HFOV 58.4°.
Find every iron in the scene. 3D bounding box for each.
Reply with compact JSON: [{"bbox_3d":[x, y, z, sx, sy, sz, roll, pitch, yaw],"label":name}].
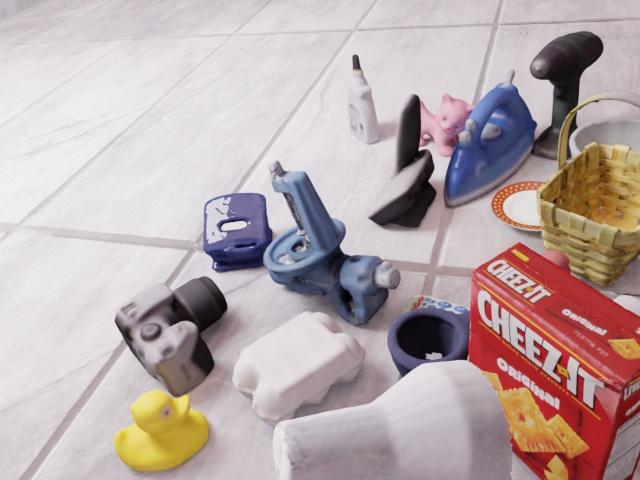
[{"bbox_3d":[0.279,-0.178,0.973,0.118,0.142,0.259,19,47,32],"label":"iron"}]

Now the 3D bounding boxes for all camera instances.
[{"bbox_3d":[-0.187,0.107,0.761,0.137,0.101,0.142,-34,44,-27],"label":"camera"}]

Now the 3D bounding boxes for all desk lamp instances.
[{"bbox_3d":[0.049,0.209,0.485,0.203,0.214,0.117,-16,38,-6],"label":"desk lamp"}]

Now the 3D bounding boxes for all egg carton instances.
[{"bbox_3d":[-0.026,0.153,0.691,0.150,0.069,0.107,-30,42,-23],"label":"egg carton"}]

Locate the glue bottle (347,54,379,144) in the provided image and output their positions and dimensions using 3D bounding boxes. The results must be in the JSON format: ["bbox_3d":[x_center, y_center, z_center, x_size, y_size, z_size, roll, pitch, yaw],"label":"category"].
[{"bbox_3d":[0.079,-0.279,1.121,0.037,0.173,0.078,-24,40,-16],"label":"glue bottle"}]

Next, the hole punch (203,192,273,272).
[{"bbox_3d":[-0.128,-0.014,0.906,0.108,0.091,0.101,-8,38,4],"label":"hole punch"}]

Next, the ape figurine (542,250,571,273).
[{"bbox_3d":[0.292,0.053,0.721,0.076,0.092,0.077,-14,38,-4],"label":"ape figurine"}]

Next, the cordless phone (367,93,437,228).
[{"bbox_3d":[0.127,-0.125,0.908,0.094,0.185,0.148,7,42,22],"label":"cordless phone"}]

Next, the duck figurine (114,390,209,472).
[{"bbox_3d":[-0.186,0.207,0.647,0.104,0.086,0.077,-16,38,-6],"label":"duck figurine"}]

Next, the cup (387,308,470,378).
[{"bbox_3d":[0.136,0.133,0.655,0.118,0.095,0.091,-25,40,-17],"label":"cup"}]

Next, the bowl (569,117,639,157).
[{"bbox_3d":[0.482,-0.125,0.912,0.167,0.075,0.167,-7,38,5],"label":"bowl"}]

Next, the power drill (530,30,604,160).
[{"bbox_3d":[0.412,-0.249,0.976,0.075,0.209,0.230,21,48,34],"label":"power drill"}]

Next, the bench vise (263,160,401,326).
[{"bbox_3d":[0.011,-0.005,0.757,0.207,0.220,0.121,5,41,19],"label":"bench vise"}]

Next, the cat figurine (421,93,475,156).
[{"bbox_3d":[0.231,-0.225,1.063,0.067,0.118,0.127,-36,44,-28],"label":"cat figurine"}]
